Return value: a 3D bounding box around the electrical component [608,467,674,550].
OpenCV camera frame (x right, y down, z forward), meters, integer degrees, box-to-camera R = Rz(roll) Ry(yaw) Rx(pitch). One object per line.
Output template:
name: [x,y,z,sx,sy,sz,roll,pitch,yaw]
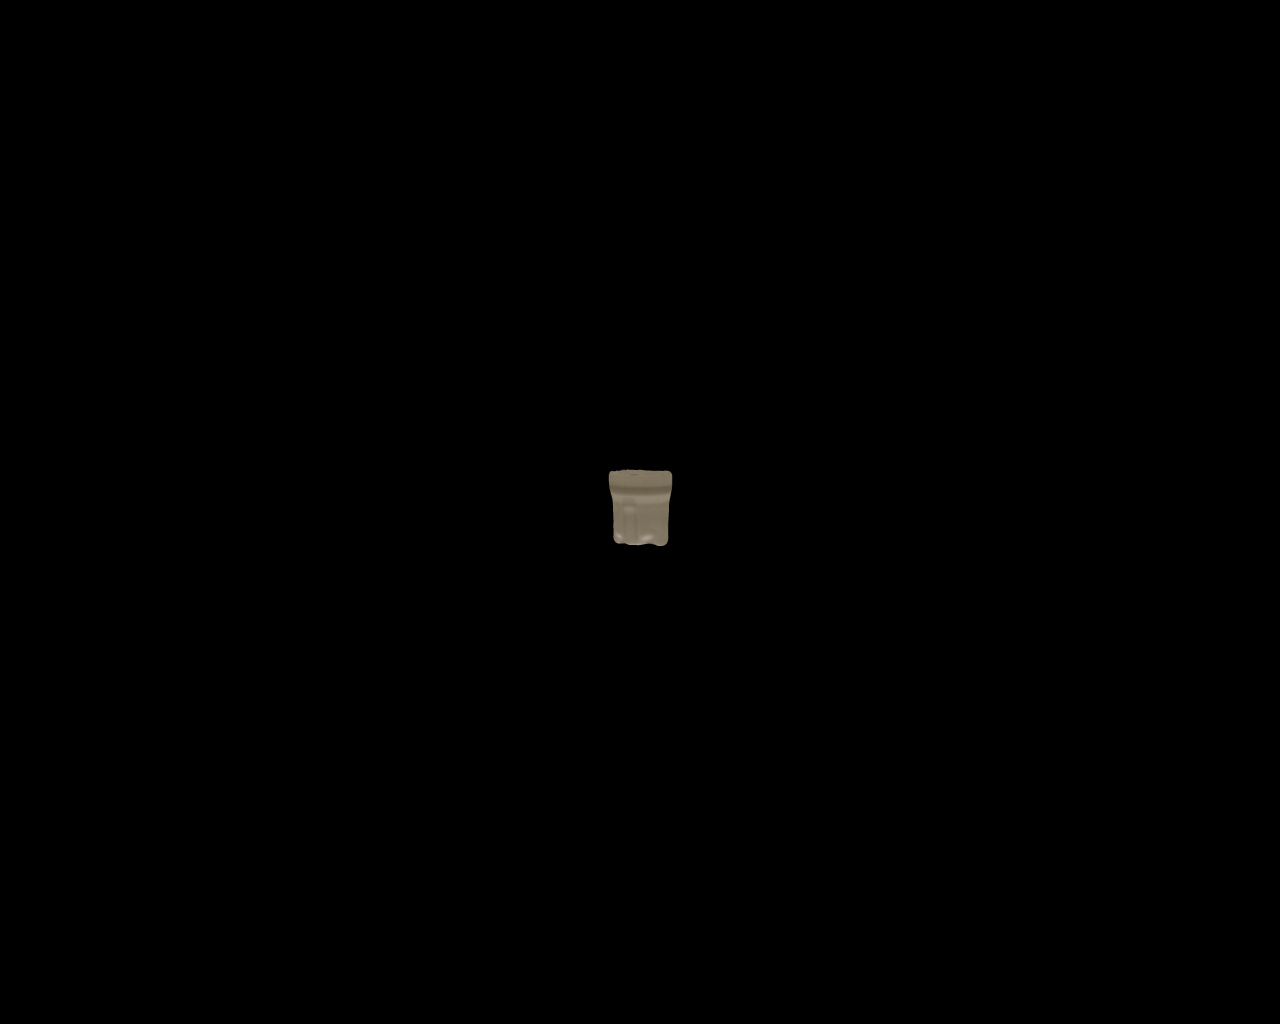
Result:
electrical component: [0.001,-0.003,0.650,0.040,0.046,0.040,0,7,0]
